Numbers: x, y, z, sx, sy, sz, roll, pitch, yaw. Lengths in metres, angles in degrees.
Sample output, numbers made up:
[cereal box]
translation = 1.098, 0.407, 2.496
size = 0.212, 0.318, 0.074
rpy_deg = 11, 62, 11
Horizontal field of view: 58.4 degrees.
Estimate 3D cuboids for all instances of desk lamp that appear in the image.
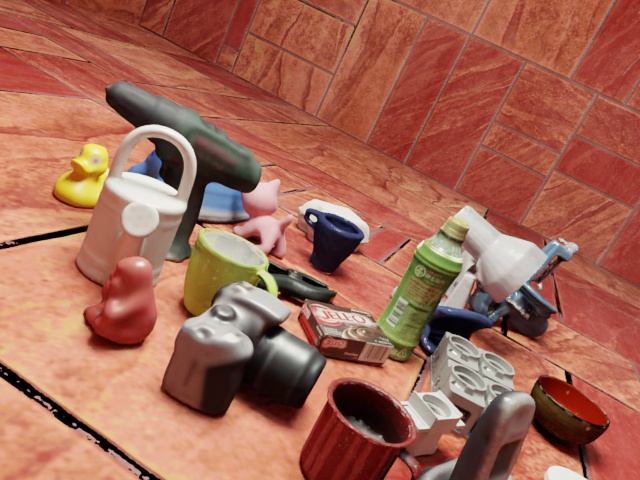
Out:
[desk lamp]
translation = 0.269, 0.060, 1.039
size = 0.203, 0.213, 0.118
rpy_deg = 30, 18, 13

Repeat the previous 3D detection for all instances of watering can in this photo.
[watering can]
translation = -0.209, -0.040, 0.681
size = 0.101, 0.194, 0.172
rpy_deg = 11, 23, -40

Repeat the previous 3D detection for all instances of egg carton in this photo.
[egg carton]
translation = 0.029, -0.029, 1.196
size = 0.151, 0.069, 0.107
rpy_deg = 13, 22, -36

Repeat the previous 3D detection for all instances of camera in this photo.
[camera]
translation = -0.065, 0.116, 0.594
size = 0.136, 0.101, 0.143
rpy_deg = 29, 17, 8

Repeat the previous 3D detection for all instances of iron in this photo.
[iron]
translation = -0.192, -0.116, 1.013
size = 0.259, 0.141, 0.118
rpy_deg = 5, 27, -49

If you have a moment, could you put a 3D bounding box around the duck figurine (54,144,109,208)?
[duck figurine]
translation = -0.341, -0.102, 0.855
size = 0.077, 0.086, 0.105
rpy_deg = 27, 17, 4

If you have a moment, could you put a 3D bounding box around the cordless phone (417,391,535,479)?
[cordless phone]
translation = 0.149, 0.208, 0.491
size = 0.148, 0.185, 0.093
rpy_deg = 6, 26, -48

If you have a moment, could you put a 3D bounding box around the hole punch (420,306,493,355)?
[hole punch]
translation = 0.209, 0.135, 0.942
size = 0.109, 0.091, 0.101
rpy_deg = 17, 19, -26

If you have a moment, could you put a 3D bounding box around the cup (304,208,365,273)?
[cup]
translation = 0.009, 0.004, 1.031
size = 0.117, 0.095, 0.092
rpy_deg = 30, 18, 13

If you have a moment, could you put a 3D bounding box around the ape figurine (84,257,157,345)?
[ape figurine]
translation = -0.199, 0.057, 0.588
size = 0.076, 0.092, 0.078
rpy_deg = 25, 17, -4

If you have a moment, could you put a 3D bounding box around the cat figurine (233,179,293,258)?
[cat figurine]
translation = -0.095, -0.048, 0.995
size = 0.127, 0.117, 0.067
rpy_deg = 38, 21, 33

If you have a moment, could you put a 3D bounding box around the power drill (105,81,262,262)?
[power drill]
translation = -0.204, -0.083, 0.787
size = 0.230, 0.208, 0.075
rpy_deg = 16, 20, -30

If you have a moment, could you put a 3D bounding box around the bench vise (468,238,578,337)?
[bench vise]
translation = 0.420, 0.087, 1.164
size = 0.208, 0.219, 0.121
rpy_deg = 14, 21, -33

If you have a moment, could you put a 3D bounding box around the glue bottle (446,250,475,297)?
[glue bottle]
translation = 0.315, 0.048, 1.205
size = 0.037, 0.173, 0.078
rpy_deg = 21, 18, -17
